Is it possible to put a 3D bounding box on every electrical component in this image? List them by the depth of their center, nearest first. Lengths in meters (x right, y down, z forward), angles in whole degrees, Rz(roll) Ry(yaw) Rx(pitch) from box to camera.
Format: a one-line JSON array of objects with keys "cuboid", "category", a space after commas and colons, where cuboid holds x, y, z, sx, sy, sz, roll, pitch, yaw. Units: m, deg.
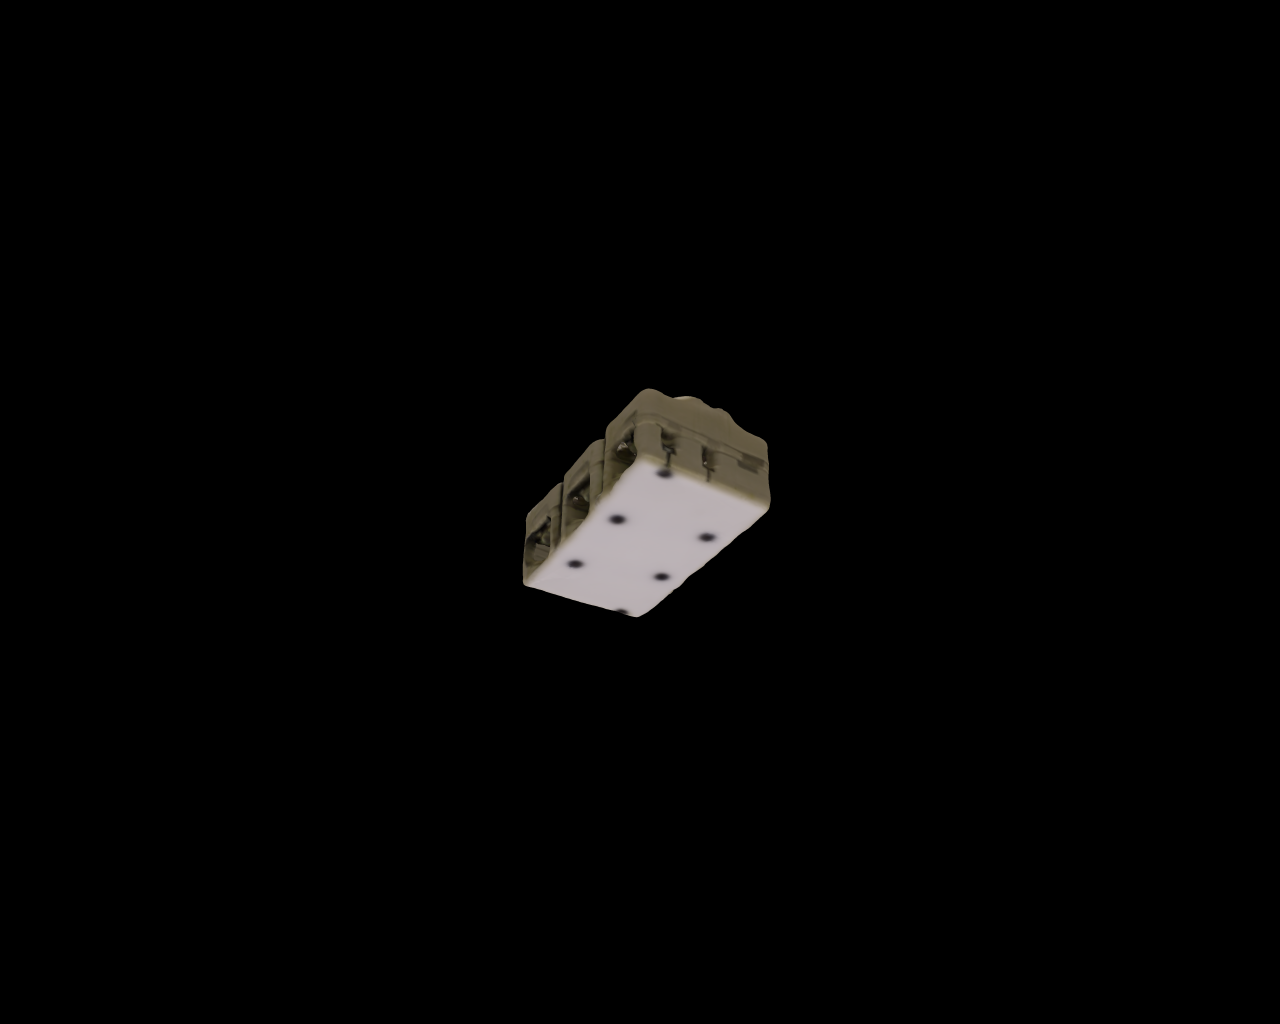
[{"cuboid": [0.001, -0.003, 0.650, 0.089, 0.062, 0.150, 20, -40, -25], "category": "electrical component"}]
